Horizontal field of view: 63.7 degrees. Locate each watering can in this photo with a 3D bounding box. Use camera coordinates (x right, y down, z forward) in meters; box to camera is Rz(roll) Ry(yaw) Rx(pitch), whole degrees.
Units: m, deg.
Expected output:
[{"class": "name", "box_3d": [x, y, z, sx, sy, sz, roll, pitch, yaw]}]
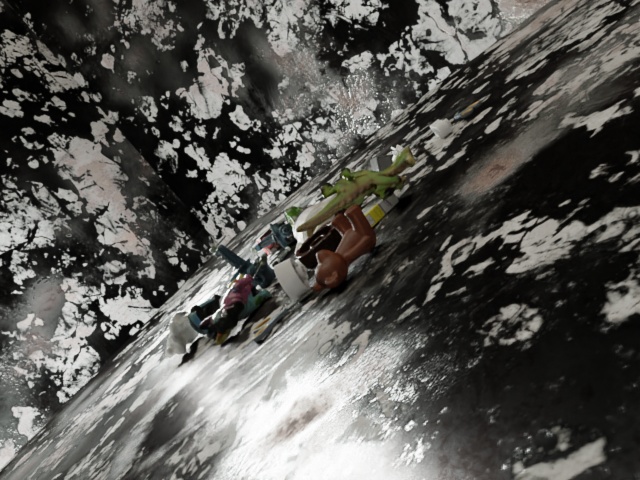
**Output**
[{"class": "watering can", "box_3d": [0.005, -0.090, 1.787, 0.349, 0.103, 0.224, -59, 15, -6]}]

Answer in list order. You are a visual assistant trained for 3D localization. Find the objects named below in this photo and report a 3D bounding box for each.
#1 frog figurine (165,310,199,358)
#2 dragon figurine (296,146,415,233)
[{"class": "frog figurine", "box_3d": [-0.488, 0.333, 1.794, 0.161, 0.123, 0.135, -52, -20, -17]}, {"class": "dragon figurine", "box_3d": [0.129, -0.141, 1.468, 0.417, 0.121, 0.242, -44, 20, -29]}]
